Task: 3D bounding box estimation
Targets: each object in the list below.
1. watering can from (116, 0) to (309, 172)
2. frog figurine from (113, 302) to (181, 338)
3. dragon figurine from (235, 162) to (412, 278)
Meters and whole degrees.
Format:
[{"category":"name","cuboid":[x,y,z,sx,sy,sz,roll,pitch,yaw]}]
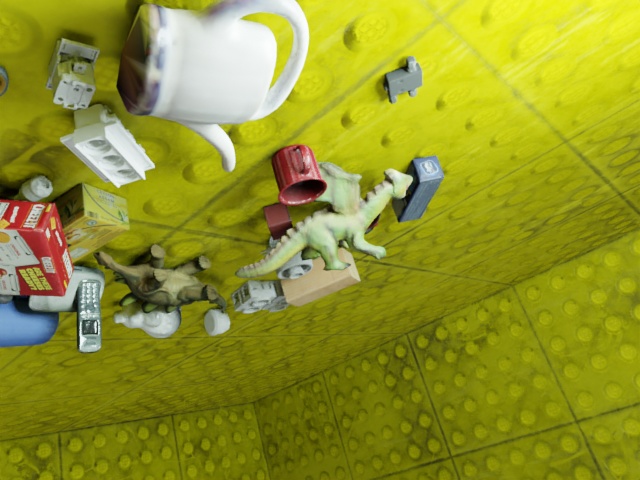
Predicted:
[{"category":"watering can","cuboid":[-0.151,-0.190,0.679,0.225,0.106,0.341,-2,152,-31]},{"category":"frog figurine","cuboid":[-0.452,0.207,1.352,0.160,0.123,0.136,-13,178,-41]},{"category":"dragon figurine","cuboid":[0.003,-0.054,1.066,0.411,0.124,0.238,-14,119,-7]}]
